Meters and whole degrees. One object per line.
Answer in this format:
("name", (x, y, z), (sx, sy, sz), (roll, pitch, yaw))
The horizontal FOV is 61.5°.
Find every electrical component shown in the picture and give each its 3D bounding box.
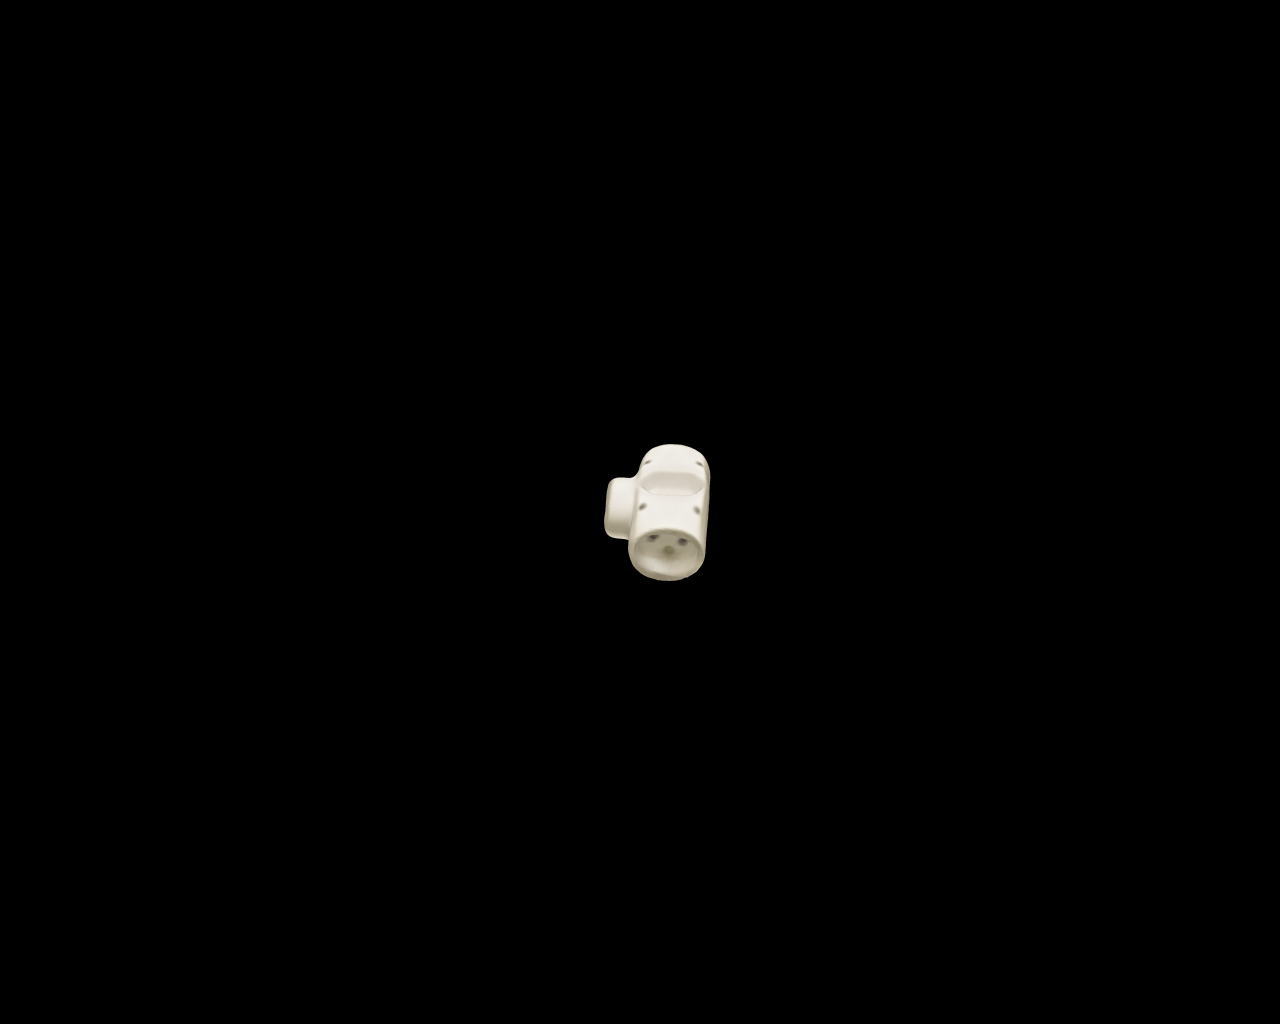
("electrical component", (0.001, -0.003, 0.650), (0.079, 0.043, 0.077), (4, 44, 4))
